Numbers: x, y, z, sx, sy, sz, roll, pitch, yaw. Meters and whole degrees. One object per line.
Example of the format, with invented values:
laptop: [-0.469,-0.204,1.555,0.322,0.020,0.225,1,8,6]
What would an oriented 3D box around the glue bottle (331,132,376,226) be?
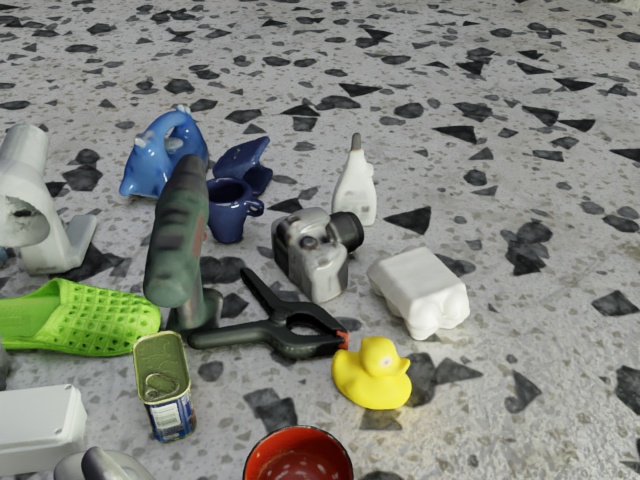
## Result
glue bottle: [0.059,-0.101,0.959,0.078,0.173,0.037,-1,38,-2]

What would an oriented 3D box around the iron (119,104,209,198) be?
iron: [-0.279,-0.181,1.076,0.118,0.141,0.258,9,39,10]

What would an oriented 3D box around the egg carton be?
egg carton: [0.141,0.072,0.826,0.107,0.069,0.150,-18,42,-22]

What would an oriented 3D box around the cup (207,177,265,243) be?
cup: [-0.142,-0.041,0.941,0.117,0.095,0.092,15,40,17]

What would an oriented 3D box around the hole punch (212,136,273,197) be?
hole punch: [-0.147,-0.143,1.073,0.101,0.091,0.109,8,39,8]

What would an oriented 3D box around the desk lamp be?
desk lamp: [-0.428,-0.048,0.846,0.118,0.214,0.203,-2,38,-4]

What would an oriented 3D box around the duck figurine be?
duck figurine: [0.064,0.153,0.708,0.104,0.086,0.078,17,41,19]

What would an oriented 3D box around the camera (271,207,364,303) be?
camera: [0.008,0.003,0.885,0.137,0.101,0.142,-21,43,-25]

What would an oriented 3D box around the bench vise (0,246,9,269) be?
bench vise: [-0.563,-0.030,0.815,0.121,0.220,0.208,16,41,18]

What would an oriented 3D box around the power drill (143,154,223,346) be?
power drill: [-0.178,0.026,0.763,0.075,0.208,0.229,-1,38,-2]

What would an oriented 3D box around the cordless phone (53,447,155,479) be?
cordless phone: [-0.192,0.226,0.529,0.147,0.185,0.094,30,46,31]
